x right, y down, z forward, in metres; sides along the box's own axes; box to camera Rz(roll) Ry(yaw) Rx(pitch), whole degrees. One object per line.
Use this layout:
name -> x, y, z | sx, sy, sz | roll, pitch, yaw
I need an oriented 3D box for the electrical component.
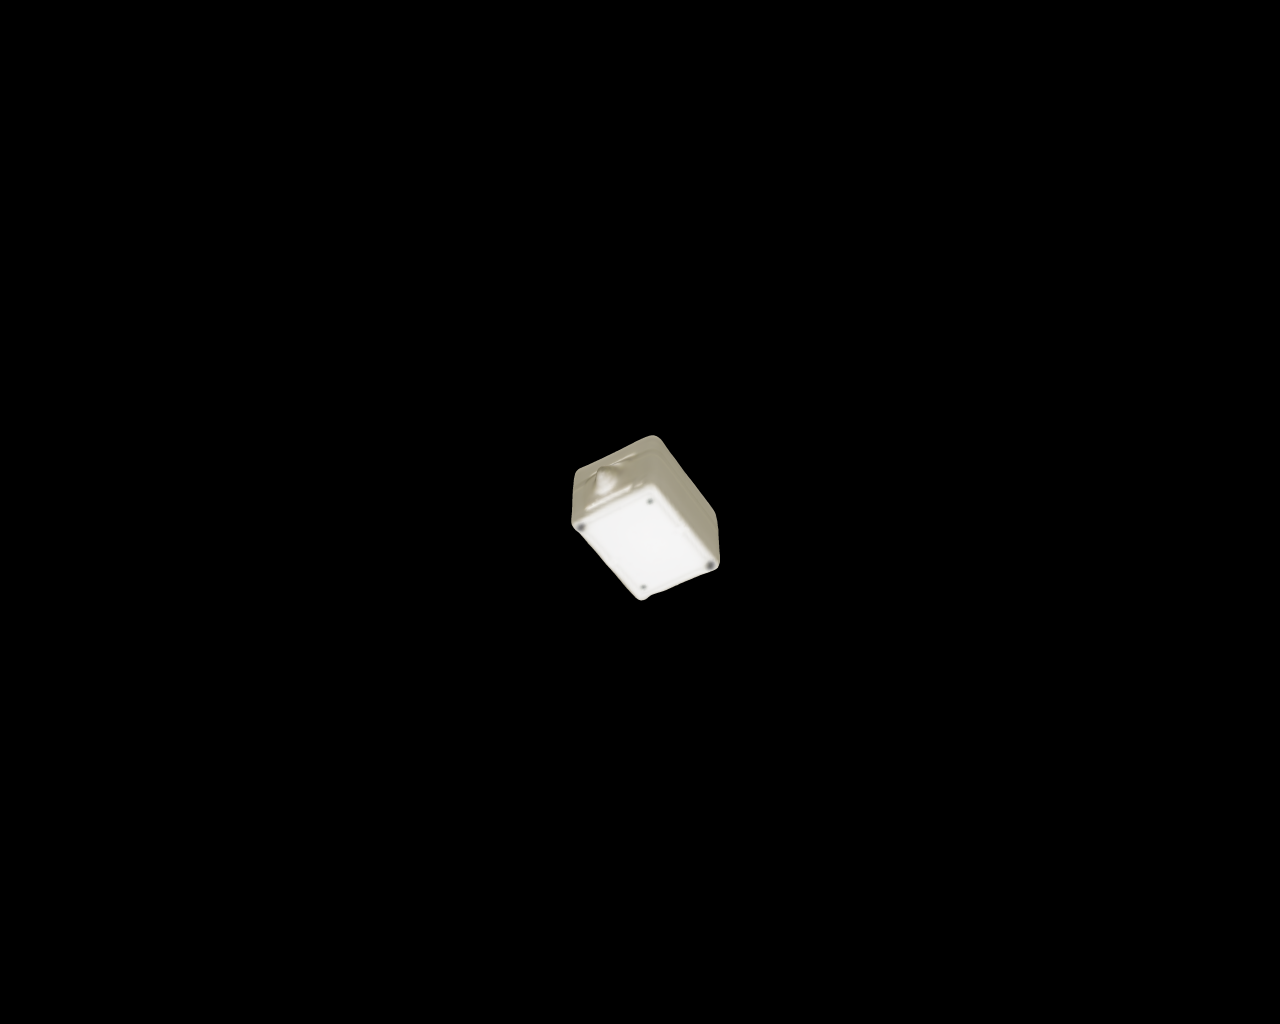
electrical component -> 0.001, -0.003, 0.650 | 0.061, 0.061, 0.096 | -25, -54, 20
